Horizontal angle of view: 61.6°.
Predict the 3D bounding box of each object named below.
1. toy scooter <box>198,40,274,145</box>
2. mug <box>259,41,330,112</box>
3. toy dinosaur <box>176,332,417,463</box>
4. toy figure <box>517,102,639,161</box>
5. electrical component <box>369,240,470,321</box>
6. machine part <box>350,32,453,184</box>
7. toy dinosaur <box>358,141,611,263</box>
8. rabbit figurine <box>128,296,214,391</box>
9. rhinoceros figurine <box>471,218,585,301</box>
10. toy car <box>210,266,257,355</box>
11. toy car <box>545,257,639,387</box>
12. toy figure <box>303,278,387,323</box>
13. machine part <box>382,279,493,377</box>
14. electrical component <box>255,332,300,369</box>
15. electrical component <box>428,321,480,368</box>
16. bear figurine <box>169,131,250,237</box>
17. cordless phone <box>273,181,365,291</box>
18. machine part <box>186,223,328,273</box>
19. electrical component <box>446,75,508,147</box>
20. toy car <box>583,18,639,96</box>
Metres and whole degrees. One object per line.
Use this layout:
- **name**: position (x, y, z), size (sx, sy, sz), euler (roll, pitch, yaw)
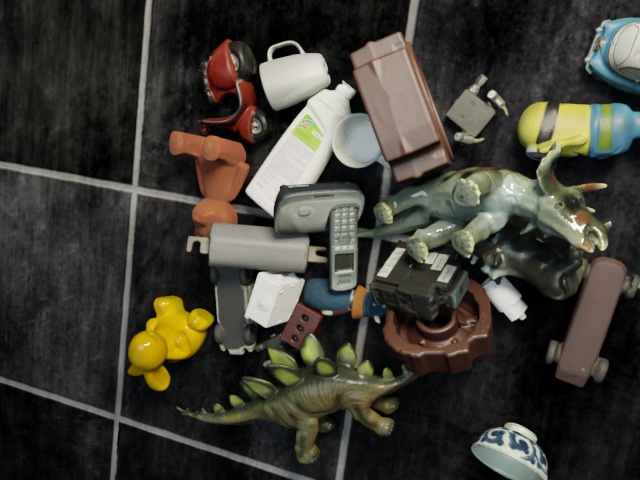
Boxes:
- **toy scooter**: position (-0.167, -0.251, 0.952), size (0.135, 0.075, 0.183), euler (-13, 98, 20)
- **mug**: position (-0.041, -0.283, 0.909), size (0.107, 0.080, 0.109), euler (-13, 79, 10)
- **toy dinosaur**: position (-0.032, 0.275, 0.941), size (0.472, 0.105, 0.198), euler (-24, 103, 16)
- **toy figure**: position (0.384, -0.161, 0.782), size (0.180, 0.082, 0.089), euler (-2, 78, 25)
- **electrical component**: position (0.161, 0.063, 0.847), size (0.134, 0.115, 0.058), euler (13, 139, 36)
- **machine part**: position (0.127, -0.189, 0.796), size (0.087, 0.201, 0.201), euler (-19, 91, 17)
- **toy dinosaur**: position (0.219, -0.055, 0.807), size (0.405, 0.192, 0.131), euler (5, 115, 59)
- **rabbit figurine**: position (-0.303, 0.194, 1.005), size (0.122, 0.173, 0.162), euler (31, 101, 8)
- **rhinoceros figurine**: position (0.304, 0.028, 0.816), size (0.112, 0.073, 0.191), euler (-49, 49, -10)
- **toy car**: position (-0.160, 0.117, 1.009), size (0.074, 0.056, 0.201), euler (-1, 99, 12)
- **toy car**: position (0.414, 0.124, 0.824), size (0.089, 0.053, 0.202), euler (17, 98, 20)
- **toy figure**: position (0.049, 0.103, 0.938), size (0.155, 0.058, 0.064), euler (11, 107, 11)
- **machine part**: position (0.186, 0.131, 0.844), size (0.179, 0.179, 0.056), euler (-7, 130, 19)
- **electrical component**: position (-0.074, 0.204, 1.010), size (0.094, 0.021, 0.063), euler (-27, 88, 19)
- **electrical component**: position (0.201, 0.174, 0.896), size (0.119, 0.048, 0.074), euler (-5, 109, 16)
- **bear figurine**: position (-0.199, -0.084, 0.959), size (0.120, 0.132, 0.195), euler (17, 97, 30)
- **cordless phone**: position (-0.002, -0.002, 0.882), size (0.147, 0.089, 0.184), euler (-5, 103, -16)
- **machine part**: position (-0.106, 0.013, 0.933), size (0.243, 0.079, 0.079), euler (5, 100, -7)
- **electrical component**: position (0.243, -0.196, 0.840), size (0.078, 0.045, 0.102), euler (46, 108, 6)
- **toy car**: position (0.458, -0.254, 0.733), size (0.162, 0.103, 0.109), euler (22, 103, 12)
